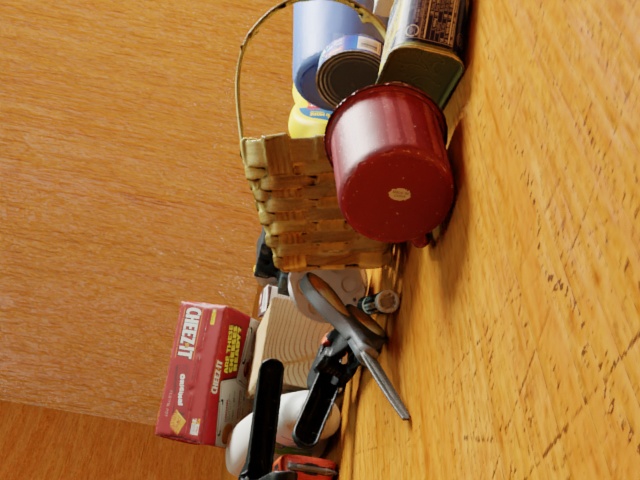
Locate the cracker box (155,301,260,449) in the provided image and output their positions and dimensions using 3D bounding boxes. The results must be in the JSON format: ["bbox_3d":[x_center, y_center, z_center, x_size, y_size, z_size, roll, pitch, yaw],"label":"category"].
[{"bbox_3d":[-0.115,0.176,1.326,0.213,0.072,0.164,35,-118,-65],"label":"cracker box"}]

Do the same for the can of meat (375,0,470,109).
[{"bbox_3d":[0.080,-0.156,0.829,0.102,0.057,0.084,115,167,-68],"label":"can of meat"}]

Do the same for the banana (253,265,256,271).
[{"bbox_3d":[-0.043,0.013,1.649,0.037,0.069,0.197,-35,15,40],"label":"banana"}]

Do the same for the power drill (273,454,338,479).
[{"bbox_3d":[-0.029,0.315,1.067,0.185,0.057,0.187,125,153,-69],"label":"power drill"}]

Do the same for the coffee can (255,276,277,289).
[{"bbox_3d":[-0.024,-0.008,1.387,0.103,0.102,0.140,109,170,-59],"label":"coffee can"}]

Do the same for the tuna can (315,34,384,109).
[{"bbox_3d":[0.039,-0.177,1.140,0.086,0.086,0.033,106,175,-47],"label":"tuna can"}]

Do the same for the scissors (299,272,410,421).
[{"bbox_3d":[0.045,0.091,0.847,0.016,0.096,0.202,-51,42,9],"label":"scissors"}]

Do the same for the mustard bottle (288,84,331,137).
[{"bbox_3d":[0.009,-0.153,1.350,0.191,0.096,0.058,-85,9,-49],"label":"mustard bottle"}]

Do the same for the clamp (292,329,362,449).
[{"bbox_3d":[0.009,0.129,1.005,0.120,0.039,0.171,-52,3,0],"label":"clamp"}]

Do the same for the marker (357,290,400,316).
[{"bbox_3d":[0.049,0.056,0.931,0.121,0.020,0.020,138,142,-81],"label":"marker"}]

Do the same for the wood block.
[{"bbox_3d":[-0.027,0.133,1.202,0.206,0.090,0.090,120,160,-74],"label":"wood block"}]

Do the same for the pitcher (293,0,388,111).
[{"bbox_3d":[0.024,-0.269,1.265,0.149,0.145,0.243,58,-150,-53],"label":"pitcher"}]

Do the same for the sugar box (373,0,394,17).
[{"bbox_3d":[0.090,-0.330,1.118,0.093,0.048,0.176,112,168,-65],"label":"sugar box"}]

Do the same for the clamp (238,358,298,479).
[{"bbox_3d":[-0.058,0.241,1.018,0.164,0.036,0.210,-105,26,-63],"label":"clamp"}]

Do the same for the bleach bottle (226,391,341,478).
[{"bbox_3d":[-0.030,0.210,1.155,0.251,0.102,0.068,130,146,-62],"label":"bleach bottle"}]

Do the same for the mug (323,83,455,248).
[{"bbox_3d":[0.055,-0.043,0.767,0.081,0.093,0.117,-95,-15,-53],"label":"mug"}]

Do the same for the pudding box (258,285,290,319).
[{"bbox_3d":[-0.028,0.084,1.321,0.113,0.090,0.039,141,137,-81],"label":"pudding box"}]
